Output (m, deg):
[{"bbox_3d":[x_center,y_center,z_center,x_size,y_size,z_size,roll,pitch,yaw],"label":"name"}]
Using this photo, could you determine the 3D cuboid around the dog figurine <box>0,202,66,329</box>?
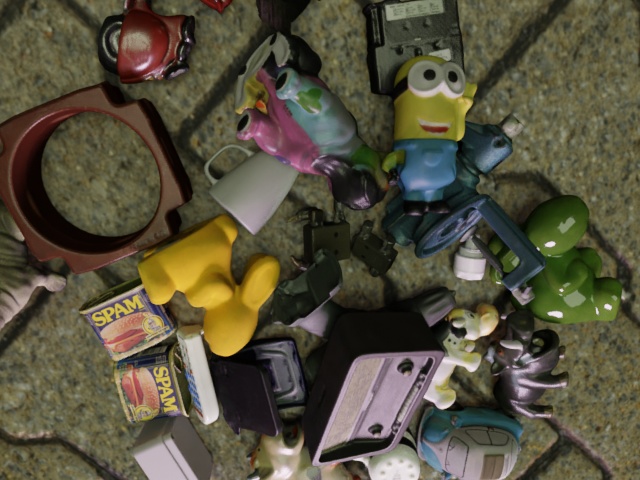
[{"bbox_3d":[-0.404,0.035,0.629,0.121,0.191,0.172,-27,103,2],"label":"dog figurine"}]

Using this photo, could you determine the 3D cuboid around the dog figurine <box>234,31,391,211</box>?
[{"bbox_3d":[0.007,-0.132,0.662,0.219,0.192,0.108,31,124,-34],"label":"dog figurine"}]

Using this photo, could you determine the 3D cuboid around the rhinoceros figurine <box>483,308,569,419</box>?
[{"bbox_3d":[0.289,0.174,0.761,0.112,0.073,0.190,6,131,19],"label":"rhinoceros figurine"}]

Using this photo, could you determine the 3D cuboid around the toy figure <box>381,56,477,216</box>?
[{"bbox_3d":[0.118,-0.120,0.619,0.082,0.089,0.180,-4,99,-35],"label":"toy figure"}]

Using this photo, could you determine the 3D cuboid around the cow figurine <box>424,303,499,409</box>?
[{"bbox_3d":[0.178,0.150,0.770,0.098,0.068,0.167,28,100,-6],"label":"cow figurine"}]

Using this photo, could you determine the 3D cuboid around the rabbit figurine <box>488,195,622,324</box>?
[{"bbox_3d":[0.309,0.016,0.724,0.159,0.121,0.170,-6,120,18],"label":"rabbit figurine"}]

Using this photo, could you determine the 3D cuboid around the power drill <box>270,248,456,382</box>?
[{"bbox_3d":[0.050,0.096,0.716,0.232,0.086,0.207,-38,136,11],"label":"power drill"}]

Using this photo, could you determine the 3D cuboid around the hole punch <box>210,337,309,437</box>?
[{"bbox_3d":[-0.083,0.199,0.755,0.116,0.092,0.142,-3,108,37],"label":"hole punch"}]

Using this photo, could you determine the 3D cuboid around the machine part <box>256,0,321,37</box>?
[{"bbox_3d":[-0.037,-0.292,0.621,0.084,0.139,0.039,25,140,-14],"label":"machine part"}]

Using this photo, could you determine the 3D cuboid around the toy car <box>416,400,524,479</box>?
[{"bbox_3d":[0.229,0.307,0.792,0.162,0.103,0.109,7,104,-4],"label":"toy car"}]

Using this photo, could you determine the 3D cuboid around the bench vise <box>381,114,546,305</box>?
[{"bbox_3d":[0.201,-0.034,0.676,0.223,0.128,0.241,-40,69,13],"label":"bench vise"}]

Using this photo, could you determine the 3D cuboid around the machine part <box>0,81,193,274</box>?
[{"bbox_3d":[-0.276,-0.076,0.667,0.201,0.087,0.200,-23,105,-1],"label":"machine part"}]

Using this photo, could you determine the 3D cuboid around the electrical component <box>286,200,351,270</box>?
[{"bbox_3d":[-0.001,-0.001,0.731,0.078,0.045,0.102,-16,109,-30],"label":"electrical component"}]

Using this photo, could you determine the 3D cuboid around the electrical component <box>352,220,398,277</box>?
[{"bbox_3d":[0.072,0.014,0.730,0.063,0.094,0.021,36,59,15],"label":"electrical component"}]

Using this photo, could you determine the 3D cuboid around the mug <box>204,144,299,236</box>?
[{"bbox_3d":[-0.087,-0.079,0.690,0.107,0.081,0.109,-45,96,-8],"label":"mug"}]

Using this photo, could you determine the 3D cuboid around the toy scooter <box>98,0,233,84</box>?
[{"bbox_3d":[-0.178,-0.266,0.637,0.135,0.075,0.183,14,97,-8],"label":"toy scooter"}]

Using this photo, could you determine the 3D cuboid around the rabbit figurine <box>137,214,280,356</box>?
[{"bbox_3d":[-0.133,0.062,0.702,0.162,0.122,0.173,-26,99,-16],"label":"rabbit figurine"}]

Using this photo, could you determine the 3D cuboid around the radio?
[{"bbox_3d":[0.063,0.196,0.702,0.131,0.073,0.229,0,129,-21],"label":"radio"}]

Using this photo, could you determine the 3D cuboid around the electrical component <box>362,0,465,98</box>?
[{"bbox_3d":[0.117,-0.233,0.676,0.115,0.058,0.134,-7,104,-1],"label":"electrical component"}]

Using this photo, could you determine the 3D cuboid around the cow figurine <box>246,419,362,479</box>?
[{"bbox_3d":[-0.024,0.341,0.792,0.127,0.085,0.194,-32,105,-2],"label":"cow figurine"}]
